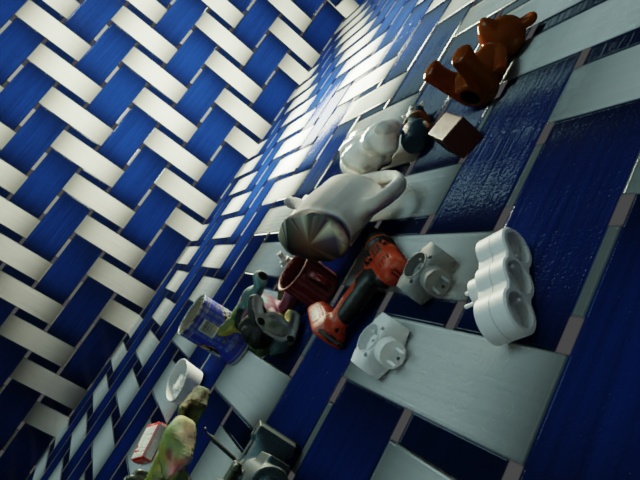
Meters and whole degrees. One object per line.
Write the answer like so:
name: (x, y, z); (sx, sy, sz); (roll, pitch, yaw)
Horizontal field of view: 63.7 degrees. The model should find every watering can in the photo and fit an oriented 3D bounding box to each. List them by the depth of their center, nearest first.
watering can: (0.003, -0.049, 0.972); (0.345, 0.103, 0.228); (-11, 27, 45)

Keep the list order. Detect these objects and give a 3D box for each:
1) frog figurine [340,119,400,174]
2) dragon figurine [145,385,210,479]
frog figurine: (0.100, -0.194, 1.056); (0.138, 0.124, 0.156); (-39, -21, -12)
dragon figurine: (-0.223, 0.354, 0.806); (0.122, 0.247, 0.403); (25, -24, -2)
